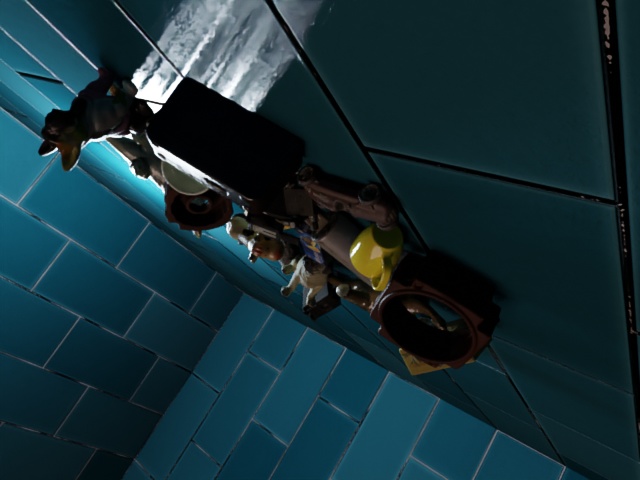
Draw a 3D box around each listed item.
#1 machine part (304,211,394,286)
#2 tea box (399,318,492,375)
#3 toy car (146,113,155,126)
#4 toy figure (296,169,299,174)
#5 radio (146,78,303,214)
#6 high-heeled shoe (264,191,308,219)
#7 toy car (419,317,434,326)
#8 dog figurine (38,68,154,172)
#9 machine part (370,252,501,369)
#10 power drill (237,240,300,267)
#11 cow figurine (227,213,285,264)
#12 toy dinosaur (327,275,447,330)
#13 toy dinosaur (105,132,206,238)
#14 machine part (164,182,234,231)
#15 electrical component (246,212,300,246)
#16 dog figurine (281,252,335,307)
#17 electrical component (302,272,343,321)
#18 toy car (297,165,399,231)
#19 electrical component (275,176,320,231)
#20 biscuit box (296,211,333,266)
[{"bbox_3d":[0.069,0.018,1.071,0.243,0.079,0.079,38,165,-23],"label":"machine part"},{"bbox_3d":[0.266,0.224,1.146,0.170,0.098,0.068,-30,89,46],"label":"tea box"},{"bbox_3d":[-0.287,-0.219,1.075,0.202,0.056,0.073,15,158,50],"label":"toy car"},{"bbox_3d":[-0.098,-0.132,0.963,0.155,0.057,0.064,17,-178,43],"label":"toy figure"},{"bbox_3d":[-0.153,-0.149,0.862,0.230,0.131,0.073,30,164,8],"label":"radio"},{"bbox_3d":[-0.132,-0.103,1.099,0.249,0.086,0.145,37,170,-4],"label":"high-heeled shoe"},{"bbox_3d":[0.278,0.255,1.395,0.102,0.109,0.162,55,151,-16],"label":"toy car"},{"bbox_3d":[-0.457,-0.227,1.085,0.109,0.219,0.191,33,166,15],"label":"dog figurine"},{"bbox_3d":[0.207,0.135,0.988,0.201,0.087,0.200,32,139,8],"label":"machine part"},{"bbox_3d":[-0.147,0.005,1.532,0.207,0.086,0.232,20,166,16],"label":"power drill"},{"bbox_3d":[-0.165,-0.007,1.371,0.195,0.085,0.127,32,-155,33],"label":"cow figurine"},{"bbox_3d":[0.130,0.130,1.283,0.198,0.105,0.472,39,170,-38],"label":"toy dinosaur"},{"bbox_3d":[-0.421,-0.185,1.395,0.404,0.131,0.192,44,163,-20],"label":"toy dinosaur"},{"bbox_3d":[-0.294,-0.096,1.308,0.179,0.179,0.056,47,-159,-46],"label":"machine part"},{"bbox_3d":[-0.092,-0.032,1.116,0.119,0.048,0.074,17,163,4],"label":"electrical component"},{"bbox_3d":[-0.012,0.055,1.395,0.121,0.172,0.190,16,133,-19],"label":"dog figurine"},{"bbox_3d":[0.012,0.149,1.542,0.058,0.134,0.115,38,-151,-31],"label":"electrical component"},{"bbox_3d":[0.041,-0.068,0.890,0.202,0.053,0.089,21,165,37],"label":"toy car"},{"bbox_3d":[-0.043,-0.067,0.997,0.078,0.045,0.102,10,111,31],"label":"electrical component"},{"bbox_3d":[-0.002,-0.004,1.185,0.059,0.063,0.202,30,166,15],"label":"biscuit box"}]
